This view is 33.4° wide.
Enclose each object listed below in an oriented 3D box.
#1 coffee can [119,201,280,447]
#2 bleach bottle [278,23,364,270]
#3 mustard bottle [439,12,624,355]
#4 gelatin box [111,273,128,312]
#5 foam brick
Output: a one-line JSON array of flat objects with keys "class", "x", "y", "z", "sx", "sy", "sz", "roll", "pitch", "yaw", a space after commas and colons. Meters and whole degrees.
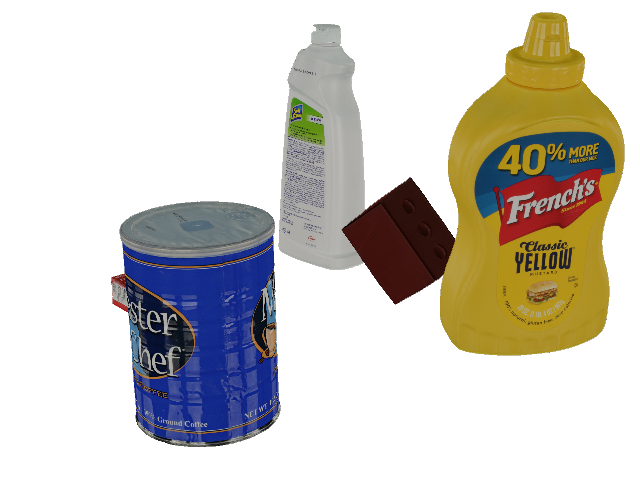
[{"class": "coffee can", "x": -0.080, "y": 0.054, "z": 0.729, "sx": 0.103, "sy": 0.140, "sz": 0.103, "roll": -1, "pitch": 18, "yaw": 0}, {"class": "bleach bottle", "x": 0.007, "y": -0.102, "z": 1.139, "sx": 0.103, "sy": 0.251, "sz": 0.067, "roll": 18, "pitch": 23, "yaw": 39}, {"class": "mustard bottle", "x": 0.119, "y": -0.030, "z": 0.594, "sx": 0.096, "sy": 0.192, "sz": 0.058, "roll": -4, "pitch": 26, "yaw": -7}, {"class": "gelatin box", "x": -0.132, "y": 0.045, "z": 0.965, "sx": 0.089, "sy": 0.030, "sz": 0.073, "roll": -16, "pitch": 27, "yaw": -39}, {"class": "foam brick", "x": 0.066, "y": 0.001, "z": 0.856, "sx": 0.051, "sy": 0.078, "sz": 0.052, "roll": -34, "pitch": 3, "yaw": 40}]
